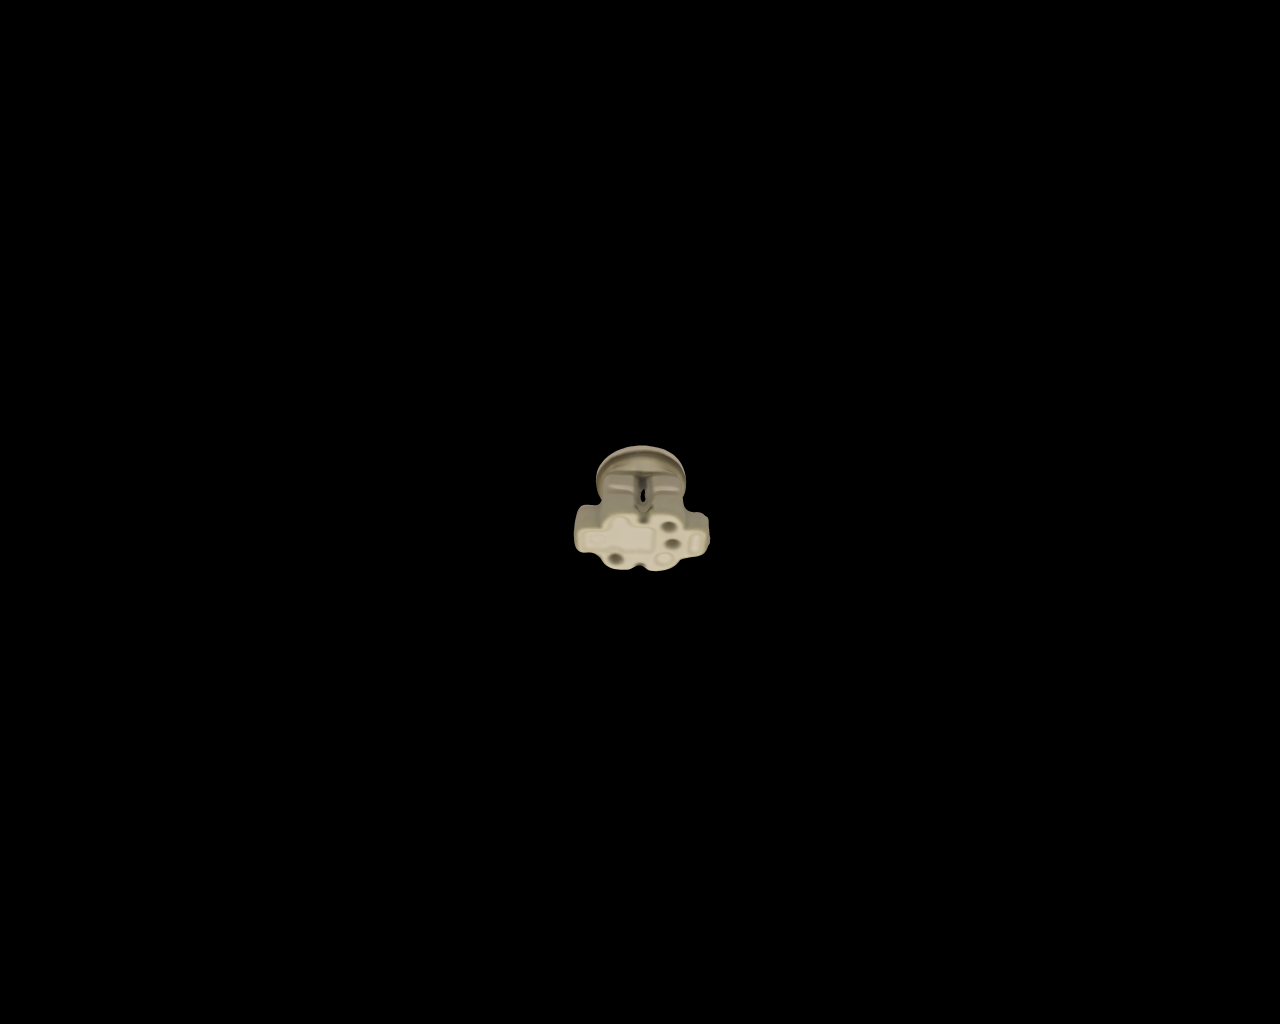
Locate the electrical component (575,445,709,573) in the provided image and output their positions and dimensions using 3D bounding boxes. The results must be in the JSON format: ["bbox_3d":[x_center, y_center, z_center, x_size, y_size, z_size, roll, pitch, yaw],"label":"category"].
[{"bbox_3d":[0.001,-0.003,0.650,0.078,0.057,0.057,2,-43,-2],"label":"electrical component"}]
